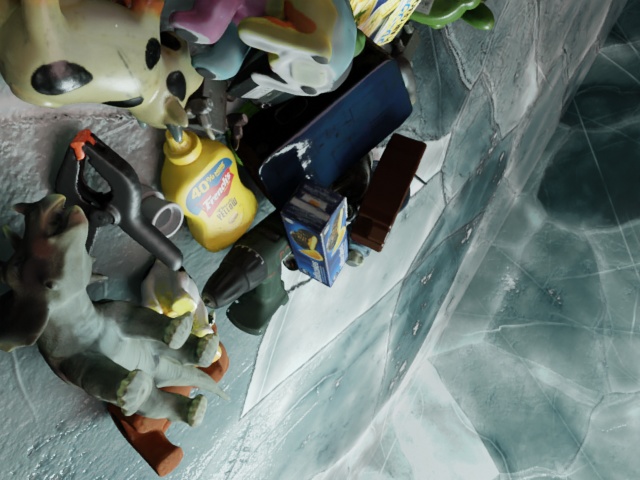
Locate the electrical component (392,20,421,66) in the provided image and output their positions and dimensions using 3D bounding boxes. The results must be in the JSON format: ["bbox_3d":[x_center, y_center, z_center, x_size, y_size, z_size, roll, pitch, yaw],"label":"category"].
[{"bbox_3d":[0.153,-0.339,0.940,0.063,0.021,0.094,-61,154,1],"label":"electrical component"}]

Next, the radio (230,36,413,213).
[{"bbox_3d":[0.005,-0.145,0.690,0.229,0.073,0.131,-41,150,-3],"label":"radio"}]

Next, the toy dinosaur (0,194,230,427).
[{"bbox_3d":[-0.223,0.119,0.579,0.404,0.192,0.131,86,25,-59],"label":"toy dinosaur"}]

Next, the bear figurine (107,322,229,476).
[{"bbox_3d":[-0.193,0.211,0.769,0.196,0.132,0.120,-30,122,-36],"label":"bear figurine"}]

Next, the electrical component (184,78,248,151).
[{"bbox_3d":[-0.118,-0.145,0.597,0.102,0.045,0.078,18,81,-70],"label":"electrical component"}]

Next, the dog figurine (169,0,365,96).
[{"bbox_3d":[-0.042,-0.252,0.463,0.108,0.192,0.219,42,60,-81],"label":"dog figurine"}]

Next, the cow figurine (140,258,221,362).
[{"bbox_3d":[-0.182,0.097,0.713,0.068,0.098,0.167,-18,138,-4],"label":"cow figurine"}]

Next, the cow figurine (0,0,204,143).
[{"bbox_3d":[-0.178,-0.150,0.470,0.195,0.086,0.127,-23,130,-55],"label":"cow figurine"}]

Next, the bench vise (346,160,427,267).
[{"bbox_3d":[0.097,-0.070,0.980,0.223,0.129,0.240,-56,175,-25],"label":"bench vise"}]

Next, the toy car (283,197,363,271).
[{"bbox_3d":[0.008,-0.023,0.904,0.202,0.053,0.089,-45,176,31],"label":"toy car"}]

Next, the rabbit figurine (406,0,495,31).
[{"bbox_3d":[0.209,-0.400,0.864,0.170,0.159,0.121,-39,141,-65],"label":"rabbit figurine"}]

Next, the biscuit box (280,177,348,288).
[{"bbox_3d":[-0.001,-0.002,0.729,0.059,0.063,0.202,-58,163,-18],"label":"biscuit box"}]

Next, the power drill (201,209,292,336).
[{"bbox_3d":[-0.097,0.057,0.792,0.232,0.086,0.207,-51,160,-35],"label":"power drill"}]

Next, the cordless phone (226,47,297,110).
[{"bbox_3d":[-0.052,-0.252,0.585,0.088,0.147,0.184,-2,78,-50],"label":"cordless phone"}]

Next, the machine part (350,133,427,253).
[{"bbox_3d":[0.096,-0.067,0.770,0.179,0.056,0.179,22,91,-85],"label":"machine part"}]

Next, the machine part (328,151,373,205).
[{"bbox_3d":[0.041,-0.110,0.839,0.243,0.079,0.079,-69,178,-68],"label":"machine part"}]

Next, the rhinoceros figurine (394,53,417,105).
[{"bbox_3d":[0.092,-0.232,0.884,0.190,0.073,0.112,-48,153,-24],"label":"rhinoceros figurine"}]
